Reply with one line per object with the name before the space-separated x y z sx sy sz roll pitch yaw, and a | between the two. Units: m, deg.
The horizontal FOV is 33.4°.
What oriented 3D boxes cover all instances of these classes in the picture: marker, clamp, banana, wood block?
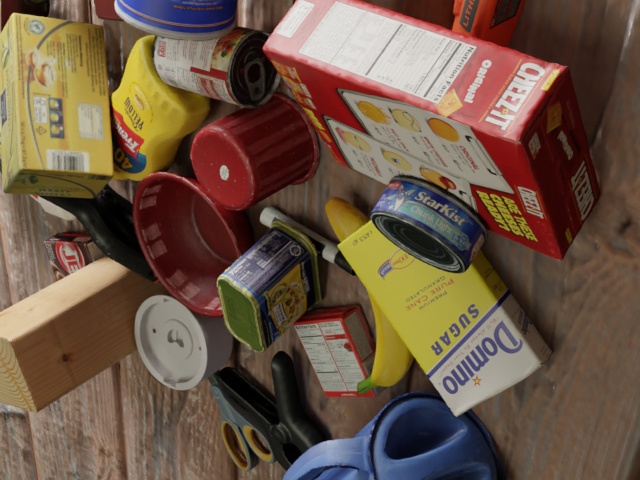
marker | -0.007 0.001 1.006 0.121 0.020 0.020 30 133 29
clamp | -0.239 -0.041 1.161 0.036 0.164 0.210 -41 106 21
clamp | -0.032 0.194 1.143 0.171 0.039 0.120 53 146 -1
banana | 0.051 0.055 0.957 0.070 0.037 0.198 -4 109 16
wood block | -0.268 0.096 1.187 0.090 0.205 0.091 4 117 44

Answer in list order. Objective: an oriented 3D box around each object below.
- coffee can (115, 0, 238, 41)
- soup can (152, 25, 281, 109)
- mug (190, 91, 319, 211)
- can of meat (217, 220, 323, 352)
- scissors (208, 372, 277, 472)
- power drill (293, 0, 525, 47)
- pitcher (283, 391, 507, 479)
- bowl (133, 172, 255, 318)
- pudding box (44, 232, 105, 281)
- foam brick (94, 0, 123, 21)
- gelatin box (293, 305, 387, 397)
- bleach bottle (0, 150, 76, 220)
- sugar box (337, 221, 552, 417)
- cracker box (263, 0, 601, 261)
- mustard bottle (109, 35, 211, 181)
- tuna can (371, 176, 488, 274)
coffee can | -0.109 -0.248 0.871 0.103 0.102 0.140 32 127 27
soup can | -0.092 -0.161 0.950 0.102 0.068 0.068 20 128 36
mug | -0.070 -0.080 0.969 0.117 0.081 0.093 13 124 40
can of meat | -0.048 0.047 1.008 0.057 0.083 0.102 31 149 27
scissors | -0.100 0.181 1.220 0.096 0.016 0.202 3 117 43
power drill | 0.059 -0.203 0.778 0.188 0.057 0.185 36 139 22
pitcher | 0.048 0.246 1.020 0.149 0.144 0.243 48 142 7
bowl | -0.118 -0.004 1.087 0.162 0.055 0.162 25 131 33
pudding box | -0.283 0.047 1.299 0.090 0.039 0.113 2 116 44
foam brick | -0.164 -0.235 0.968 0.051 0.078 0.053 15 125 37
gelatin box | 0.022 0.109 1.040 0.073 0.030 0.089 -10 107 49
bleach bottle | -0.343 -0.110 1.243 0.251 0.068 0.103 40 139 17
sugar box | 0.103 0.049 0.885 0.093 0.048 0.176 -37 85 27
cracker box | 0.084 -0.086 0.767 0.214 0.072 0.164 25 165 32
mustard bottle | -0.178 -0.115 1.074 0.096 0.058 0.192 57 141 10
tuna can | 0.082 -0.010 0.807 0.086 0.033 0.086 31 168 7
